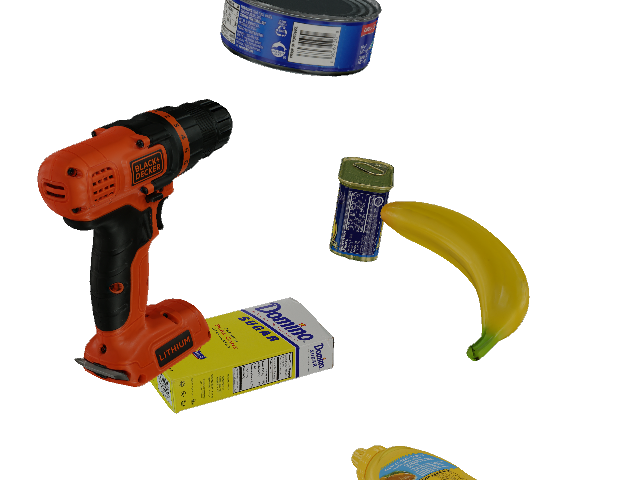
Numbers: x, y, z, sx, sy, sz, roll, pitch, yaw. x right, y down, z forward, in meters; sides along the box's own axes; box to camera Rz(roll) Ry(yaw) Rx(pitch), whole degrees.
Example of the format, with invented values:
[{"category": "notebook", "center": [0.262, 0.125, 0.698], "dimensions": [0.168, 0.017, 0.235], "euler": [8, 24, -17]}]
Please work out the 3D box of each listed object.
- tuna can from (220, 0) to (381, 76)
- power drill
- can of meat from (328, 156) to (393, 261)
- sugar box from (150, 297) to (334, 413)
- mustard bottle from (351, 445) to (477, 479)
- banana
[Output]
[{"category": "tuna can", "center": [-0.011, -0.119, 0.588], "dimensions": [0.086, 0.034, 0.086], "euler": [9, 25, -4]}, {"category": "power drill", "center": [-0.124, -0.002, 0.788], "dimensions": [0.057, 0.188, 0.184], "euler": [12, 26, 32]}, {"category": "can of meat", "center": [0.042, -0.034, 1.127], "dimensions": [0.057, 0.084, 0.102], "euler": [9, 19, 1]}, {"category": "sugar box", "center": [-0.084, 0.111, 1.071], "dimensions": [0.176, 0.048, 0.093], "euler": [-16, 32, -25]}, {"category": "mustard bottle", "center": [0.097, 0.234, 0.973], "dimensions": [0.096, 0.058, 0.192], "euler": [-15, 24, -37]}, {"category": "banana", "center": [0.108, 0.015, 0.806], "dimensions": [0.069, 0.037, 0.198], "euler": [-9, 33, -13]}]
